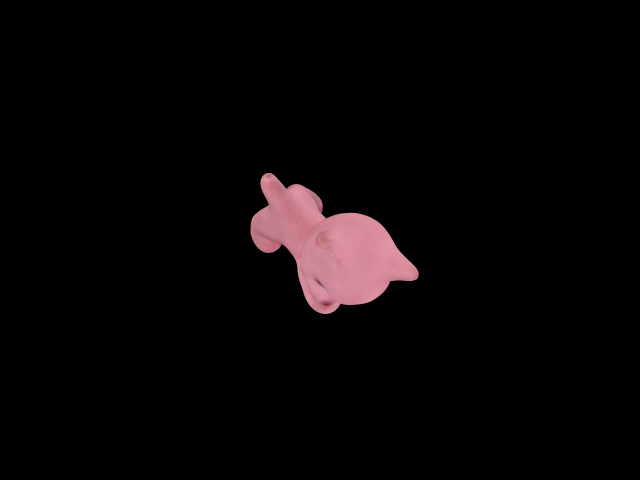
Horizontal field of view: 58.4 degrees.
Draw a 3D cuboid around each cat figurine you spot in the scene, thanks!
[{"bbox_3d":[0.004,0.001,0.400,0.067,0.118,0.127,-43,78,-11],"label":"cat figurine"}]
